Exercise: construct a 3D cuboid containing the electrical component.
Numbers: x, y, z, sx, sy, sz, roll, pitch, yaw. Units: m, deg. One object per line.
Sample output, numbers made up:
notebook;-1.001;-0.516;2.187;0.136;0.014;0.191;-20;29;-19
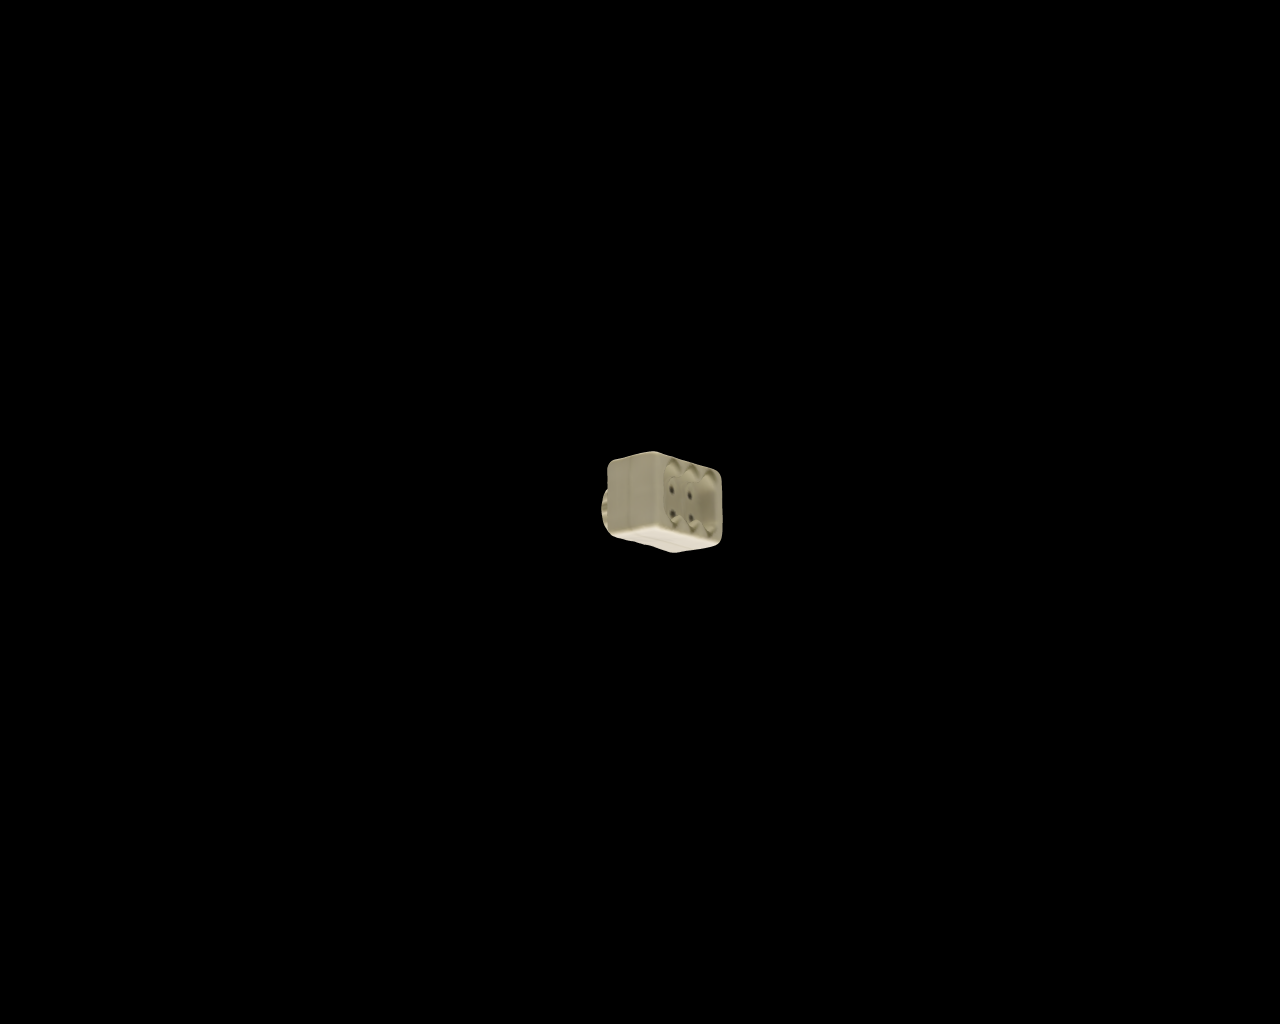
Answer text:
electrical component;0.001;-0.003;0.650;0.076;0.047;0.066;-11;-17;38
